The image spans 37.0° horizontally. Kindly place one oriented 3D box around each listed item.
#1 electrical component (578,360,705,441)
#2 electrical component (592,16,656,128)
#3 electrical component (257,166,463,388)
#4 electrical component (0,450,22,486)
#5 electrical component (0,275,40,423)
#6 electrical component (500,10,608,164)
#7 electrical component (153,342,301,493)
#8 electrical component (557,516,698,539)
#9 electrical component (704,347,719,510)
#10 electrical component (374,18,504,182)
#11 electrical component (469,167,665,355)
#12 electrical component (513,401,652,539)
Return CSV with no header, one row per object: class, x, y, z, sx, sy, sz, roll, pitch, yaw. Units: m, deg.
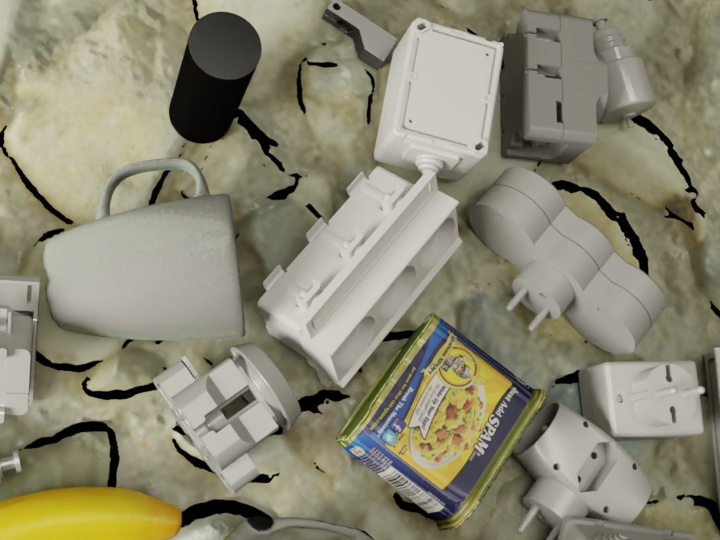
electrical component,0.185,0.080,0.674,0.066,0.077,0.047,0,76,-16
electrical component,0.177,-0.139,0.747,0.040,0.040,0.078,-11,79,-18
electrical component,0.000,0.000,0.644,0.063,0.078,0.121,31,67,24
electrical component,-0.220,0.110,0.568,0.078,0.040,0.040,-12,80,-18
electrical component,-0.234,0.042,0.563,0.121,0.063,0.078,4,116,-15
electrical component,0.130,-0.122,0.723,0.056,0.050,0.089,5,75,-14
electrical component,-0.071,0.078,0.611,0.057,0.058,0.078,-35,88,-18
electrical component,0.157,0.199,0.632,0.100,0.048,0.099,10,104,-14
electrical component,0.273,0.110,0.698,0.063,0.079,0.121,10,72,-37
electrical component,0.048,-0.100,0.689,0.062,0.061,0.096,14,73,-11
electrical component,0.123,0.006,0.688,0.138,0.052,0.073,43,69,-2
electrical component,0.127,0.136,0.661,0.077,0.043,0.079,41,71,-4
